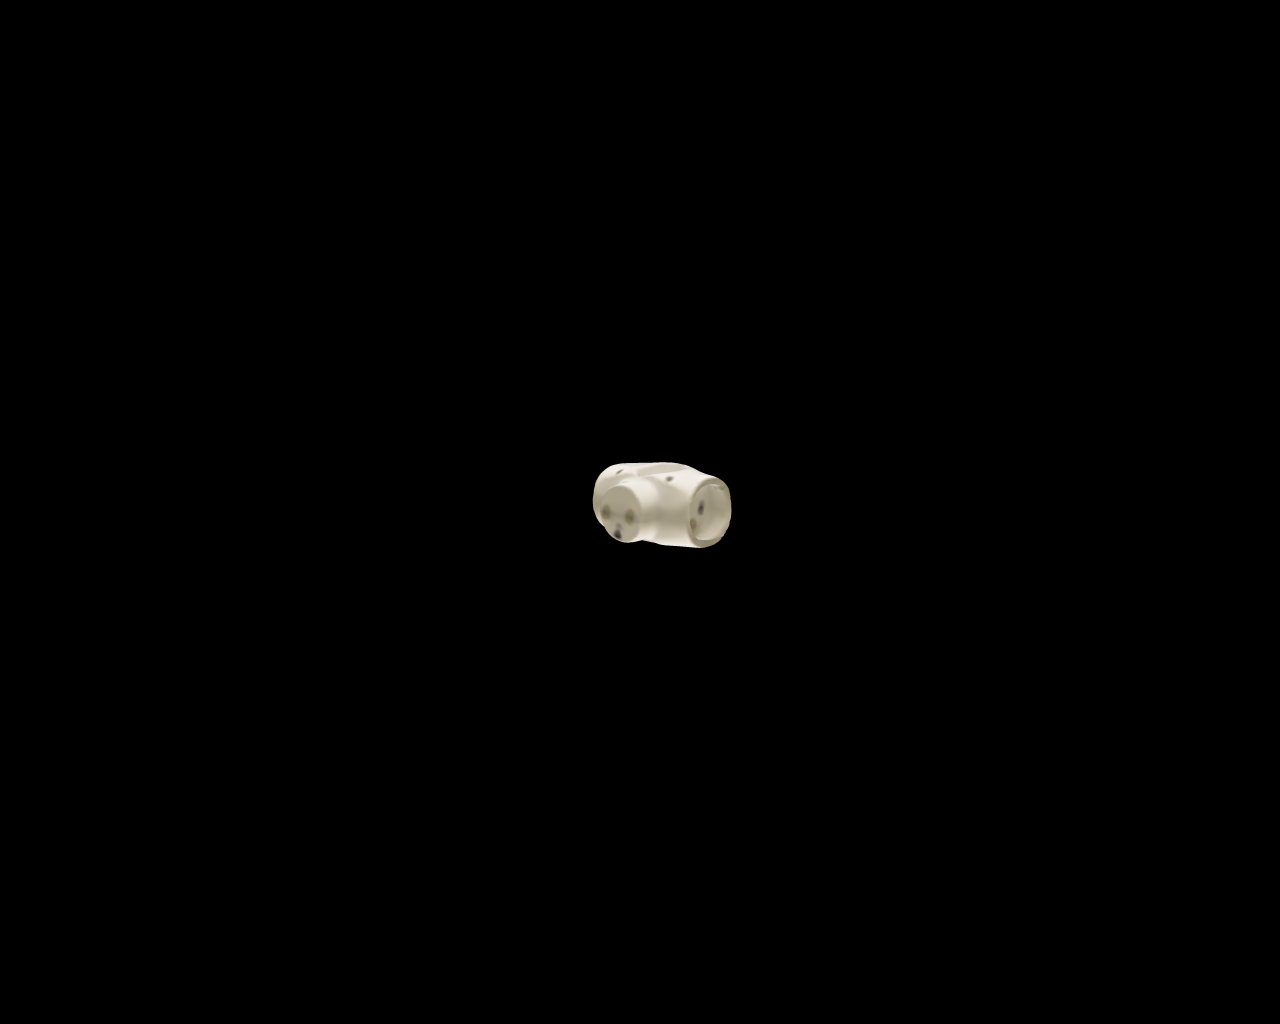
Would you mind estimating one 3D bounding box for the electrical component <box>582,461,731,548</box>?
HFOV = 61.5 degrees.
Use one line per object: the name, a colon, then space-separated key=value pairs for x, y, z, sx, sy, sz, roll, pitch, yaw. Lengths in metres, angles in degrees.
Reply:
electrical component: x=0.001 y=-0.003 z=0.650 sx=0.077 sy=0.043 sz=0.079 roll=11 pitch=17 yaw=42
